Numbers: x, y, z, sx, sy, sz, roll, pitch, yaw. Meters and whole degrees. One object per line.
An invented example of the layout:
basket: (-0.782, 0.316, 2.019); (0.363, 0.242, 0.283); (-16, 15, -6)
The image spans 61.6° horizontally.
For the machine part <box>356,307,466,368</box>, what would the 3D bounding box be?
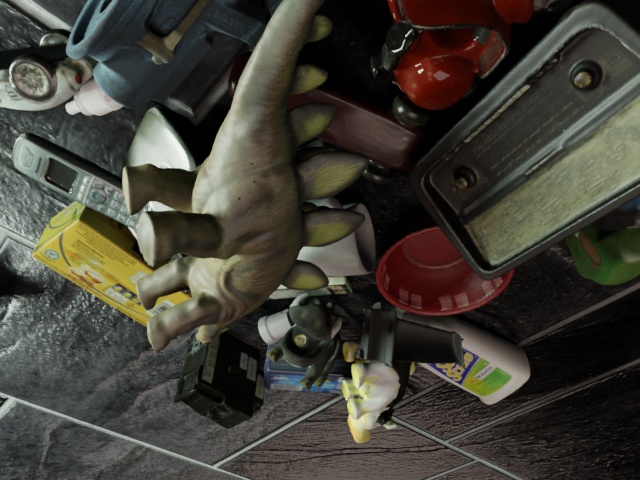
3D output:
machine part: (0.117, 0.127, 0.679); (0.139, 0.084, 0.039); (13, 150, -7)

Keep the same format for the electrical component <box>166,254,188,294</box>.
electrical component: (-0.115, 0.012, 0.633); (0.048, 0.119, 0.075); (57, 152, 5)

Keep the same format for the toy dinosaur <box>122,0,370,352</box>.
toy dinosaur: (-0.063, -0.029, 0.465); (0.198, 0.105, 0.470); (-13, 148, -26)

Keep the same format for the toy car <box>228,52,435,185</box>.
toy car: (0.012, -0.122, 0.514); (0.202, 0.053, 0.089); (19, 124, -11)

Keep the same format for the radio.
radio: (0.184, -0.075, 0.436); (0.131, 0.073, 0.229); (51, 139, 6)

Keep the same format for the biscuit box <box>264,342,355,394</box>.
biscuit box: (0.018, 0.192, 0.813); (0.203, 0.063, 0.059); (5, 135, -2)

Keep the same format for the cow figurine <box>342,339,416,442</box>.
cow figurine: (0.081, 0.207, 0.741); (0.098, 0.068, 0.167); (-8, 125, -11)

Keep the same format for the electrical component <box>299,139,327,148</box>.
electrical component: (-0.028, -0.074, 0.583); (0.094, 0.021, 0.063); (-18, 131, 21)

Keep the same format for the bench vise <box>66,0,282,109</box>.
bench vise: (-0.135, -0.209, 0.385); (0.224, 0.129, 0.240); (-29, 136, 32)

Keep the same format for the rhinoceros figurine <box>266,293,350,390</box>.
rhinoceros figurine: (-0.007, 0.131, 0.702); (0.073, 0.112, 0.190); (38, 169, 18)

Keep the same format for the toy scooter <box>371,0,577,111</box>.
toy scooter: (0.093, -0.164, 0.416); (0.135, 0.075, 0.184); (-1, 164, -19)

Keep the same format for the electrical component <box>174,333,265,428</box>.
electrical component: (-0.140, 0.207, 0.797); (0.058, 0.115, 0.134); (-32, 124, 31)

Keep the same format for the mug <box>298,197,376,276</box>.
mug: (-0.001, -0.002, 0.613); (0.107, 0.081, 0.109); (-10, 141, 21)

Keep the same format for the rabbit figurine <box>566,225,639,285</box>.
rabbit figurine: (0.363, -0.016, 0.568); (0.170, 0.121, 0.158); (-25, 134, 4)

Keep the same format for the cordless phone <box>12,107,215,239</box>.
cordless phone: (-0.206, -0.081, 0.543); (0.184, 0.089, 0.146); (26, 130, -17)

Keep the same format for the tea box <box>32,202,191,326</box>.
tea box: (-0.239, 0.024, 0.653); (0.098, 0.068, 0.169); (-27, 126, 25)

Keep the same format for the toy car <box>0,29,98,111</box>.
toy car: (-0.295, -0.145, 0.486); (0.202, 0.073, 0.056); (-5, 130, 7)

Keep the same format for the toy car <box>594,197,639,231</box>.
toy car: (0.247, -0.084, 0.504); (0.162, 0.103, 0.109); (29, 132, 30)
